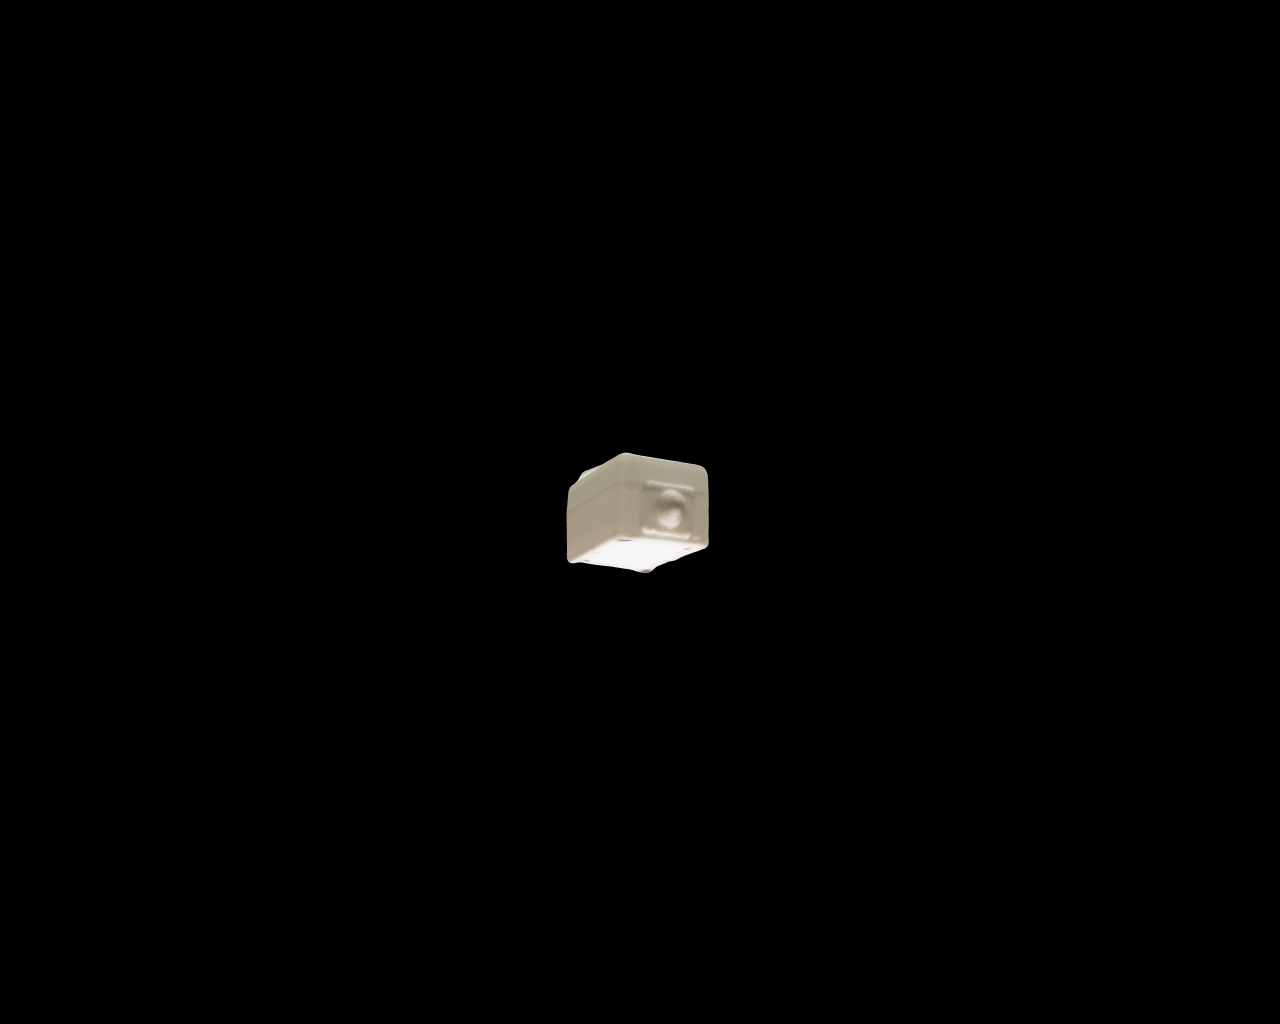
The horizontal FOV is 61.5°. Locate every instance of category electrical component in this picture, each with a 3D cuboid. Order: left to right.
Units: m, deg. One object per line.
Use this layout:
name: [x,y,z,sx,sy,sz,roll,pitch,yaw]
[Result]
electrical component: [0.001,-0.003,0.650,0.062,0.061,0.096,8,-18,-27]
